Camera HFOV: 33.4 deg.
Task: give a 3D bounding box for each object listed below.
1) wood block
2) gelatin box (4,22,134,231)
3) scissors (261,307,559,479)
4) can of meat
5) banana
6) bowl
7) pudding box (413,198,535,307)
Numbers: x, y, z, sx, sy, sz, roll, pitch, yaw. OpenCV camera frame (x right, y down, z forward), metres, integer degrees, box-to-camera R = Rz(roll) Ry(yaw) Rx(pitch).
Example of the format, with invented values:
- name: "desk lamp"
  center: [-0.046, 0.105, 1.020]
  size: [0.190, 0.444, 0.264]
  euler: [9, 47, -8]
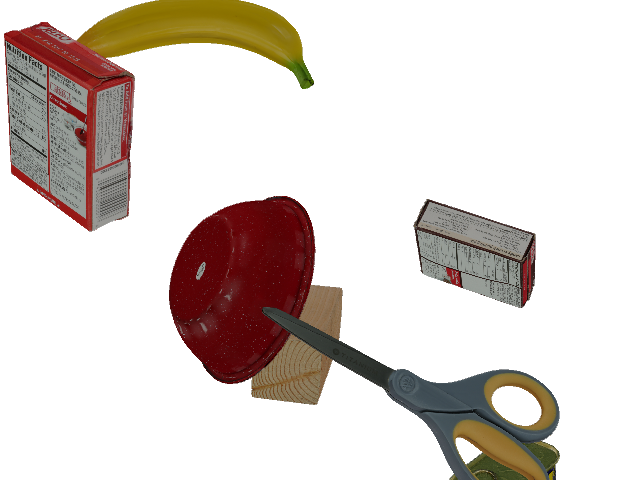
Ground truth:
- name: "wood block"
  center: [-0.029, 0.136, 1.464]
  size: [0.091, 0.090, 0.206]
  euler: [6, 18, 7]
- name: "gelatin box"
  center: [-0.133, -0.061, 0.565]
  size: [0.073, 0.089, 0.030]
  euler: [32, 40, 30]
- name: "scissors"
  center: [0.067, 0.081, 0.651]
  size: [0.096, 0.202, 0.016]
  euler: [-44, -6, -34]
- name: "can of meat"
  center: [0.157, 0.226, 0.898]
  size: [0.058, 0.084, 0.101]
  euler: [16, 30, 43]
- name: "banana"
  center: [-0.100, -0.171, 0.881]
  size: [0.198, 0.069, 0.037]
  euler: [7, -34, 2]
- name: "bowl"
  center: [-0.075, 0.031, 0.858]
  size: [0.055, 0.162, 0.162]
  euler: [23, -13, -33]
- name: "pudding box"
  center: [0.149, 0.013, 1.026]
  size: [0.114, 0.039, 0.090]
  euler: [18, -28, 21]
